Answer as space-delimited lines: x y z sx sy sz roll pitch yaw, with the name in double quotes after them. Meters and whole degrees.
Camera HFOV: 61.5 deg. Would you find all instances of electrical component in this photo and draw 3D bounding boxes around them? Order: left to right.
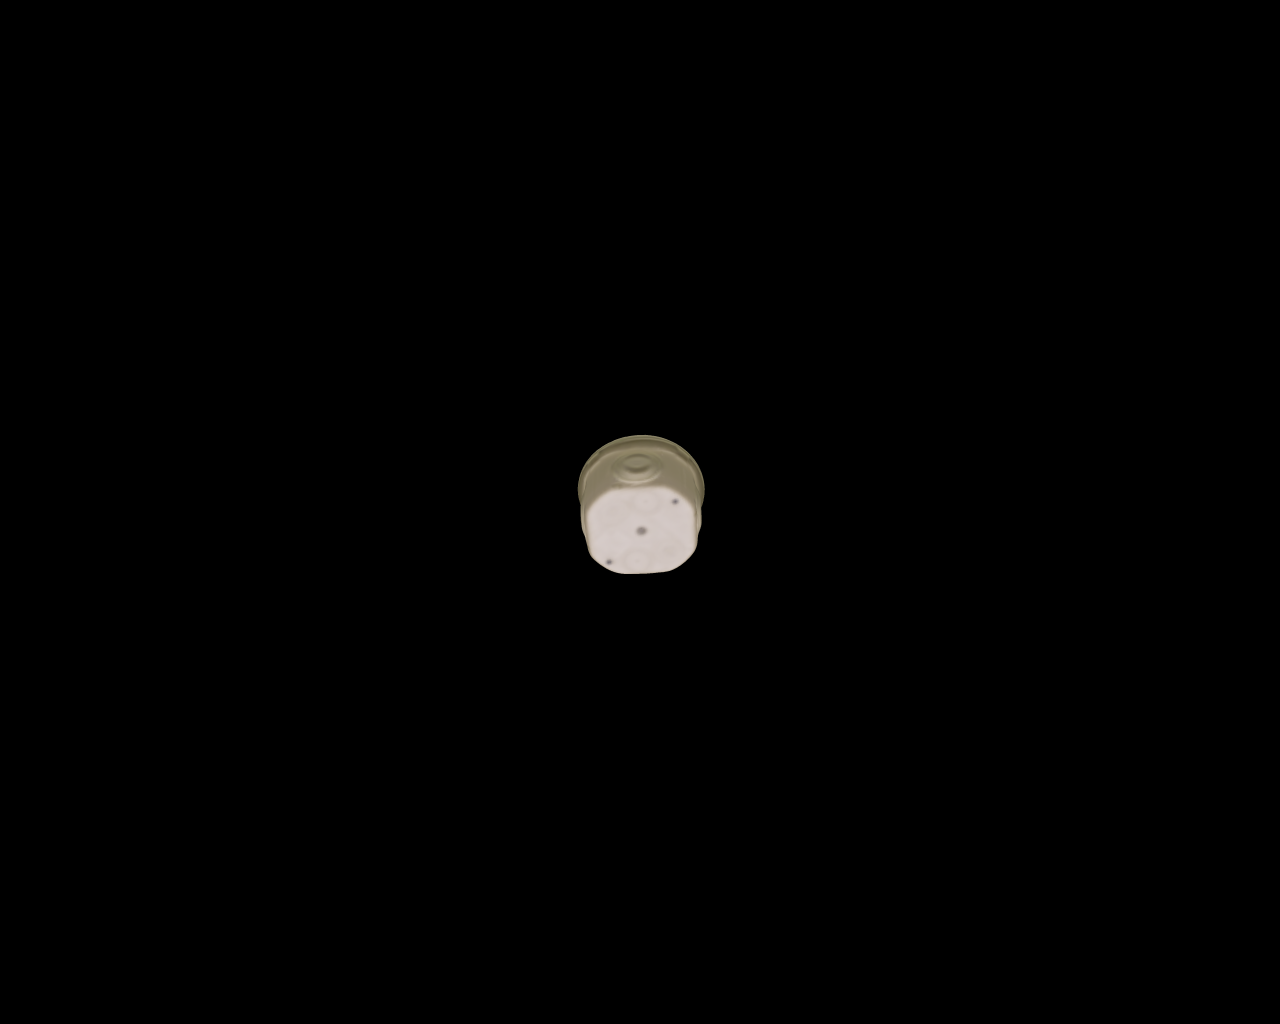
0.001 -0.003 0.650 0.080 0.080 0.051 0 36 0 "electrical component"
